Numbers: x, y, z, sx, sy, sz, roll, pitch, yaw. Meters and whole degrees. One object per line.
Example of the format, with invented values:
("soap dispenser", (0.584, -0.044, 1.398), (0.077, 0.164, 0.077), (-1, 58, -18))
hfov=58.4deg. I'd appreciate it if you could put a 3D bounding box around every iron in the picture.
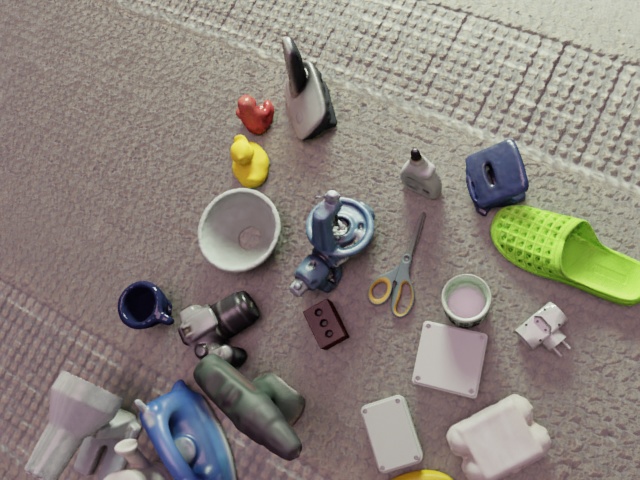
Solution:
("iron", (-0.235, 0.377, 1.003), (0.118, 0.142, 0.258), (-38, 71, 2))

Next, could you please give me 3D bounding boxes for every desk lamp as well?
("desk lamp", (-0.413, 0.341, 1.016), (0.117, 0.214, 0.203), (17, 81, 17))

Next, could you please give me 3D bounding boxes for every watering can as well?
("watering can", (-0.335, 0.438, 0.983), (0.101, 0.194, 0.173), (-23, 72, 7))

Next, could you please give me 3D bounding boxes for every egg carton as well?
("egg carton", (0.289, 0.326, 0.929), (0.150, 0.069, 0.107), (-30, 71, 4))

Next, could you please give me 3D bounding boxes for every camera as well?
("camera", (-0.180, 0.165, 1.065), (0.137, 0.101, 0.143), (-31, 71, 4))

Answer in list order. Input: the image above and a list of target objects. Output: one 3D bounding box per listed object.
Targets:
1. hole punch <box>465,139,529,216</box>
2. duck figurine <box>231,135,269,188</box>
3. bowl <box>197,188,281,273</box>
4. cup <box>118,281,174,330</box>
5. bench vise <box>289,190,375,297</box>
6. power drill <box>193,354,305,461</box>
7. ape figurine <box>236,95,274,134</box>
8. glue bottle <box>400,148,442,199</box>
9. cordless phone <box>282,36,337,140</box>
("hole punch", (0.313, -0.111, 1.022), (0.101, 0.091, 0.108), (-14, 73, 10))
("duck figurine", (-0.149, -0.161, 1.147), (0.077, 0.086, 0.104), (-15, 73, 10))
("bowl", (-0.147, -0.012, 1.115), (0.167, 0.075, 0.167), (-3, 75, 13))
("cup", (-0.316, 0.136, 1.107), (0.117, 0.095, 0.092), (24, 83, 18))
("bench vise", (0.020, 0.007, 0.994), (0.121, 0.220, 0.207), (15, 80, 17))
("power drill", (-0.098, 0.277, 0.960), (0.229, 0.209, 0.076), (33, 86, 19))
("ape figurine", (-0.139, -0.264, 1.167), (0.077, 0.092, 0.076), (6, 78, 15))
("glue bottle", (0.176, -0.124, 1.014), (0.078, 0.173, 0.037), (30, 85, 19))
("cordless phone", (-0.037, -0.291, 1.101), (0.094, 0.185, 0.147), (-21, 72, 8))
